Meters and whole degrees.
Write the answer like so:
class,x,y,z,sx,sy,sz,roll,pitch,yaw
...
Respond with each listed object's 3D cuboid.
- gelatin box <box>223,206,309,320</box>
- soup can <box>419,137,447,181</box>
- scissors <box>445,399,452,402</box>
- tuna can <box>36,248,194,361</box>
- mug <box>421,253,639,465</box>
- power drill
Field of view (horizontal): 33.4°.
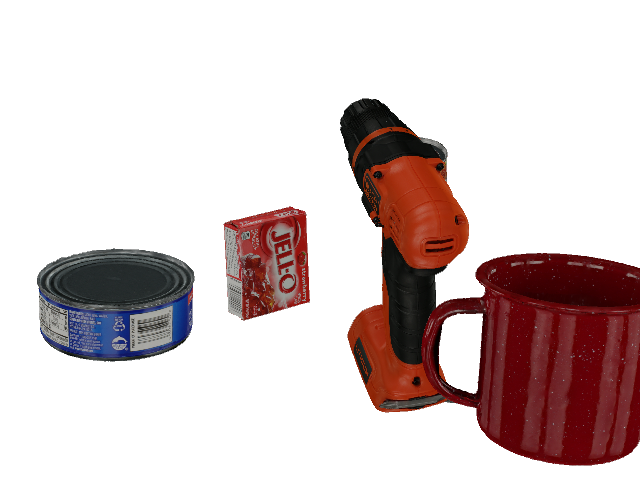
class,x,y,z,sx,sy,sz,roll,pitch,yaw
gelatin box,-0.047,0.020,0.957,0.073,0.089,0.030,-14,22,-34
soup can,0.101,-0.050,1.145,0.068,0.102,0.068,-3,35,2
scissors,0.170,0.133,0.934,0.202,0.016,0.096,13,29,11
tuna can,-0.113,0.035,0.594,0.086,0.034,0.086,3,20,-1
mug,0.108,0.057,0.524,0.117,0.081,0.093,2,15,-2
power drill,0.050,0.011,0.752,0.057,0.188,0.184,-8,34,-9
